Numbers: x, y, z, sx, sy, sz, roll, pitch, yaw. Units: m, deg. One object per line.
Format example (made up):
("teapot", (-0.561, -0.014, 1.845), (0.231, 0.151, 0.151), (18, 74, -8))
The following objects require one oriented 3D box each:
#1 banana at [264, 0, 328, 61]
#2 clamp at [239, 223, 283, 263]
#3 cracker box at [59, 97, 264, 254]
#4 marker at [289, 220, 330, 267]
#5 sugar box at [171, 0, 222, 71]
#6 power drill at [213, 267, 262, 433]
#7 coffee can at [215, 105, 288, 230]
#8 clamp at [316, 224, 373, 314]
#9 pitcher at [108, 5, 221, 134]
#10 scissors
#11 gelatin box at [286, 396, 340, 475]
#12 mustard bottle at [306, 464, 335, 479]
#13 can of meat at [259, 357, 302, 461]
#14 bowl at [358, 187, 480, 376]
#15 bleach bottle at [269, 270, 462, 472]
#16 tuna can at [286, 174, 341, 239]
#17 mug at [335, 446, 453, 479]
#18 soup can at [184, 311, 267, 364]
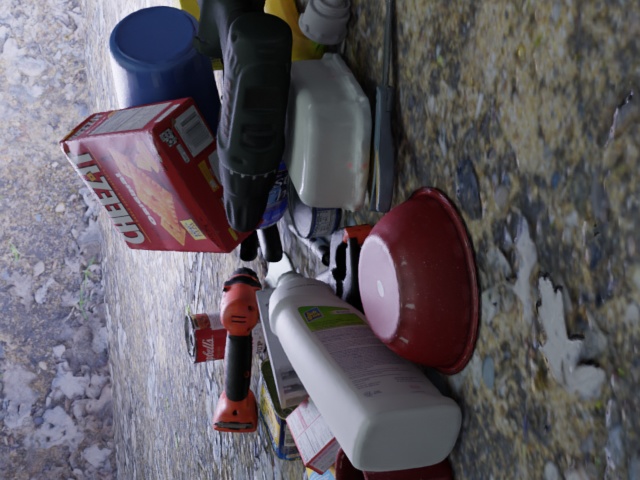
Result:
("banana", (-0.026, -0.231, 1.143), (0.070, 0.037, 0.198), (-64, 34, 26))
("clamp", (-0.086, -0.066, 1.368), (0.165, 0.036, 0.210), (155, 109, -72))
("cracker box", (-0.183, -0.067, 1.205), (0.214, 0.072, 0.164), (1, 128, 50))
("marker", (-0.008, 0.001, 1.185), (0.121, 0.020, 0.020), (-135, 42, -62))
("sugar box", (-0.137, -0.296, 1.355), (0.048, 0.093, 0.176), (116, 143, -58))
("power drill", (-0.104, 0.138, 1.363), (0.184, 0.057, 0.188), (-90, 2, -77))
("coffee can", (-0.073, -0.092, 1.218), (0.140, 0.102, 0.103), (110, 148, -54))
("clamp", (0.025, 0.037, 1.072), (0.171, 0.039, 0.120), (98, 151, -41))
("pitcher", (-0.185, -0.165, 1.286), (0.243, 0.149, 0.145), (86, -162, -54))
("scissors", (0.058, -0.111, 0.930), (0.096, 0.016, 0.202), (-96, 8, -64))
("gelatin box", (0.012, 0.186, 1.101), (0.089, 0.030, 0.073), (-47, 36, 12))
("mustard bottle", (0.024, 0.274, 1.121), (0.096, 0.058, 0.191), (122, 138, -59))
("can of meat", (-0.038, 0.204, 1.288), (0.102, 0.057, 0.084), (-115, 24, -46))
("bowl", (0.074, 0.038, 0.898), (0.162, 0.055, 0.162), (173, 90, -71))
("bleach bottle", (0.024, 0.103, 0.968), (0.251, 0.102, 0.068), (-128, 44, -52))
("tuna can", (-0.007, -0.045, 1.144), (0.086, 0.033, 0.086), (173, 90, -72))
("mug", (0.063, 0.215, 0.948), (0.117, 0.081, 0.093), (-139, 45, -63))
("soup can", (-0.130, 0.129, 1.461), (0.069, 0.102, 0.068), (173, 90, -72))
